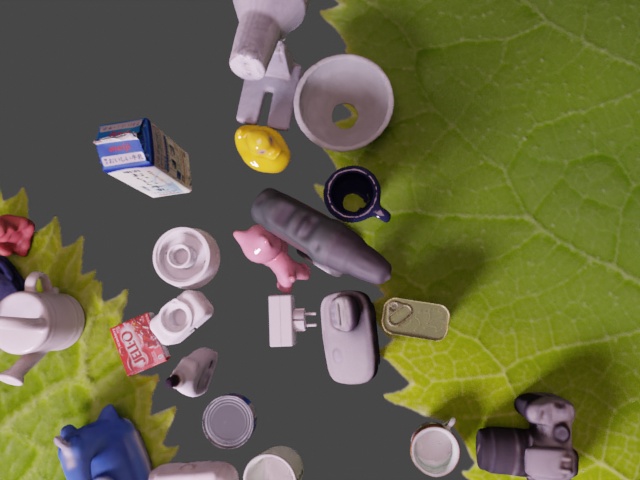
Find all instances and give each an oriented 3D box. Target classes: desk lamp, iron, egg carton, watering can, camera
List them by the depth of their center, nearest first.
[{"bbox_3d":[0.312,0.309,0.873,0.136,0.101,0.143,3,83,5],"label":"camera"},{"bbox_3d":[-0.335,0.401,0.897,0.118,0.141,0.258,-27,82,2],"label":"iron"},{"bbox_3d":[-0.468,0.140,0.913,0.101,0.194,0.173,-16,82,3],"label":"watering can"},{"bbox_3d":[-0.203,0.412,0.921,0.150,0.069,0.107,-7,83,4],"label":"egg carton"},{"bbox_3d":[-0.085,-0.309,0.924,0.118,0.213,0.203,11,84,7],"label":"desk lamp"}]

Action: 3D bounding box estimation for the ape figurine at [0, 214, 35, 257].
[{"bbox_3d":[-0.542,-0.014,0.990,0.078,0.092,0.076,-33,81,1],"label":"ape figurine"}]

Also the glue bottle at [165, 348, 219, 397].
[{"bbox_3d":[-0.205,0.211,0.893,0.037,0.173,0.078,19,85,7],"label":"glue bottle"}]

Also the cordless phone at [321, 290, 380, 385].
[{"bbox_3d":[0.044,0.149,0.873,0.094,0.185,0.147,-10,82,4],"label":"cordless phone"}]

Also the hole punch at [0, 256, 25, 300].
[{"bbox_3d":[-0.573,0.084,0.981,0.101,0.091,0.108,-42,81,-1],"label":"hole punch"}]

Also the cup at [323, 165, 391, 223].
[{"bbox_3d":[0.066,-0.061,0.941,0.117,0.095,0.092,33,87,8],"label":"cup"}]

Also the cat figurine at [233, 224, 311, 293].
[{"bbox_3d":[-0.078,0.024,0.932,0.067,0.118,0.127,-41,81,-1],"label":"cat figurine"}]

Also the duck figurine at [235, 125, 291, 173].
[{"bbox_3d":[-0.102,-0.163,0.973,0.104,0.086,0.077,35,87,8],"label":"duck figurine"}]

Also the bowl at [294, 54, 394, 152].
[{"bbox_3d":[0.042,-0.224,0.973,0.167,0.075,0.167,-1,83,5],"label":"bowl"}]

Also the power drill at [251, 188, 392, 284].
[{"bbox_3d":[0.008,0.003,0.881,0.229,0.208,0.076,30,87,8],"label":"power drill"}]
